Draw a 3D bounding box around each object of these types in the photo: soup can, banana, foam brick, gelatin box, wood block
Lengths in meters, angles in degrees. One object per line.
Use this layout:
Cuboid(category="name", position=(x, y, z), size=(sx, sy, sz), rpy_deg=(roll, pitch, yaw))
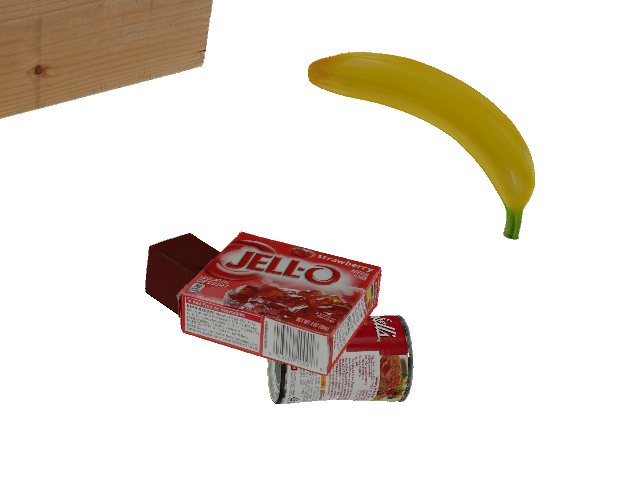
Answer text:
Cuboid(category="soup can", position=(0.013, 0.093, 0.828), size=(0.102, 0.068, 0.068), rpy_deg=(0, 0, -12))
Cuboid(category="banana", position=(0.085, -0.085, 0.766), size=(0.198, 0.069, 0.037), rpy_deg=(39, 5, 0))
Cuboid(category="foam brick", position=(-0.117, 0.036, 0.983), size=(0.078, 0.051, 0.052), rpy_deg=(30, 33, 35))
Cuboid(category="gelatin box", position=(-0.021, 0.031, 0.577), size=(0.089, 0.030, 0.073), rpy_deg=(15, 32, 19))
Cuboid(category="wood block", position=(-0.196, -0.173, 0.840), size=(0.205, 0.091, 0.090), rpy_deg=(-22, 53, -35))
